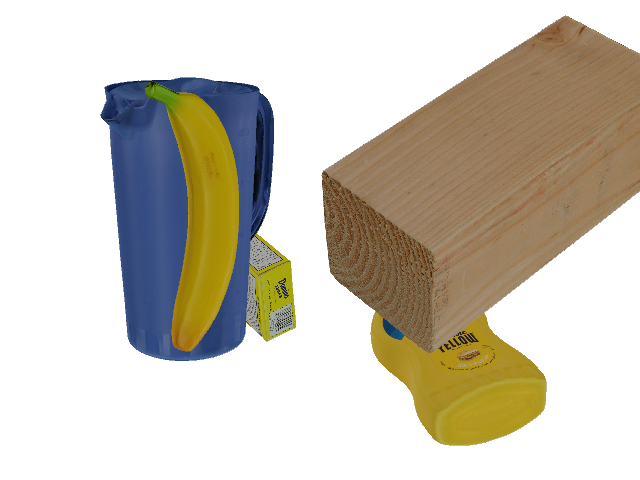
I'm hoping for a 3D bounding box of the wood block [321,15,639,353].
[{"bbox_3d":[0.108,-0.038,0.641,0.205,0.090,0.091,-34,52,-25],"label":"wood block"}]

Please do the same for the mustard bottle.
[{"bbox_3d":[0.095,0.083,0.862,0.096,0.058,0.192,-16,33,-15],"label":"mustard bottle"}]

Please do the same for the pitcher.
[{"bbox_3d":[-0.113,-0.024,0.959,0.149,0.243,0.145,0,15,-5],"label":"pitcher"}]

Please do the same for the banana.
[{"bbox_3d":[-0.087,-0.021,0.754,0.069,0.198,0.037,-18,24,-34],"label":"banana"}]

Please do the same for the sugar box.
[{"bbox_3d":[-0.093,0.023,1.148,0.048,0.093,0.176,-23,41,-25],"label":"sugar box"}]
